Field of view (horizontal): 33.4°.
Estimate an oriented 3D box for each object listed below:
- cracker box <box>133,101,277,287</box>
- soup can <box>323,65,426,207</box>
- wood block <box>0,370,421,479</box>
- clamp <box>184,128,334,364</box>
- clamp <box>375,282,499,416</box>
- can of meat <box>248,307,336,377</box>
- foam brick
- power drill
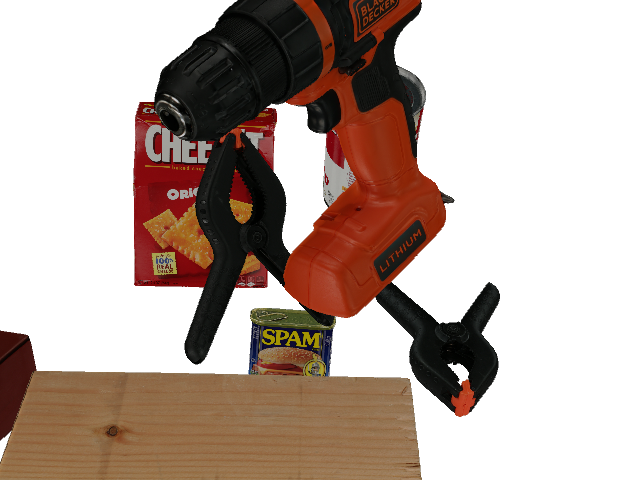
[{"bbox_3d":[-0.139,-0.051,1.272,0.164,0.214,0.072,2,22,-5],"label":"cracker box"},{"bbox_3d":[0.037,-0.069,0.774,0.068,0.068,0.102,0,-43,-4],"label":"soup can"},{"bbox_3d":[-0.054,0.131,0.568,0.206,0.090,0.091,2,33,0],"label":"wood block"},{"bbox_3d":[-0.060,0.002,0.995,0.164,0.210,0.036,-4,0,-38],"label":"clamp"},{"bbox_3d":[0.127,0.090,0.977,0.120,0.039,0.171,-8,40,-9],"label":"clamp"},{"bbox_3d":[-0.036,0.130,1.268,0.102,0.084,0.057,4,13,-2],"label":"can of meat"},{"bbox_3d":[-0.225,0.098,0.684,0.053,0.051,0.078,7,29,22],"label":"foam brick"},{"bbox_3d":[0.004,-0.052,0.542,0.057,0.187,0.184,25,52,34],"label":"power drill"}]
